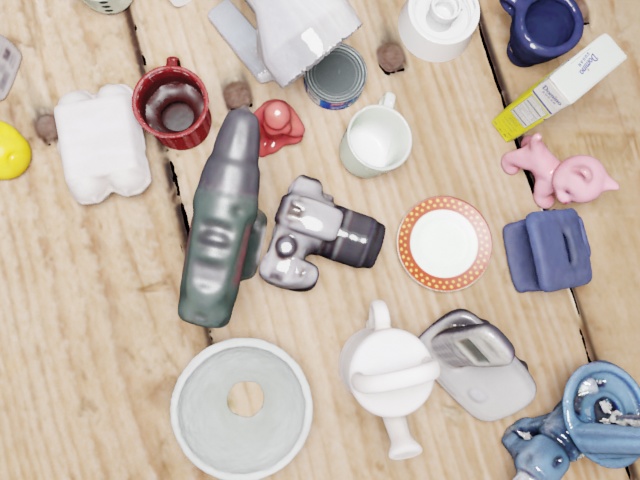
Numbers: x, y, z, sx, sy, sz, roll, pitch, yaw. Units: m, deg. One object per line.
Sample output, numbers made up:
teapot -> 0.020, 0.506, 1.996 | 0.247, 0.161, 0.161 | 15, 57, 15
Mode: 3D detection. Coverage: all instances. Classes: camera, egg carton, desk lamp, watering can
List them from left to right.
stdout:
egg carton -> -0.277, -0.123, 0.732 | 0.107, 0.069, 0.150 | -12, 84, -5
desk lamp -> -0.054, -0.268, 0.692 | 0.118, 0.213, 0.203 | -40, 87, -7
camera -> 0.007, 0.003, 0.721 | 0.137, 0.100, 0.143 | 18, 82, -1
watering can -> 0.084, 0.159, 0.661 | 0.101, 0.194, 0.173 | -30, 86, -6

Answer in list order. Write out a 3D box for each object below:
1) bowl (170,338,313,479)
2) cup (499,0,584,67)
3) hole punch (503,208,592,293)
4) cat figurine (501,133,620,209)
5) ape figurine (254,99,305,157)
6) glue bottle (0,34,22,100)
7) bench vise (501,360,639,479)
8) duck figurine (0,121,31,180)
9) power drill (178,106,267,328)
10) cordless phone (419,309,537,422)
bowl -> -0.092, 0.202, 0.704 | 0.167, 0.074, 0.167 | 0, 83, -4
cup -> 0.281, -0.283, 0.776 | 0.118, 0.095, 0.092 | 36, 82, 1
hole punch -> 0.305, 0.011, 0.745 | 0.101, 0.091, 0.109 | -10, 84, -5
cat figurine -> 0.315, -0.091, 0.744 | 0.128, 0.117, 0.067 | 44, 83, 2
ape figurine -> -0.057, -0.151, 0.739 | 0.078, 0.092, 0.076 | 14, 83, -2
glue bottle -> -0.420, -0.232, 0.683 | 0.037, 0.173, 0.078 | 19, 82, -1
bench vise -> 0.320, 0.234, 0.655 | 0.121, 0.219, 0.207 | 33, 82, 1
duck figurine -> -0.423, -0.121, 0.714 | 0.104, 0.086, 0.077 | 25, 82, 0
power drill -> -0.106, -0.015, 0.661 | 0.075, 0.208, 0.230 | 11, 83, -2
cordless phone -> 0.198, 0.151, 0.674 | 0.147, 0.185, 0.094 | 44, 83, 2
